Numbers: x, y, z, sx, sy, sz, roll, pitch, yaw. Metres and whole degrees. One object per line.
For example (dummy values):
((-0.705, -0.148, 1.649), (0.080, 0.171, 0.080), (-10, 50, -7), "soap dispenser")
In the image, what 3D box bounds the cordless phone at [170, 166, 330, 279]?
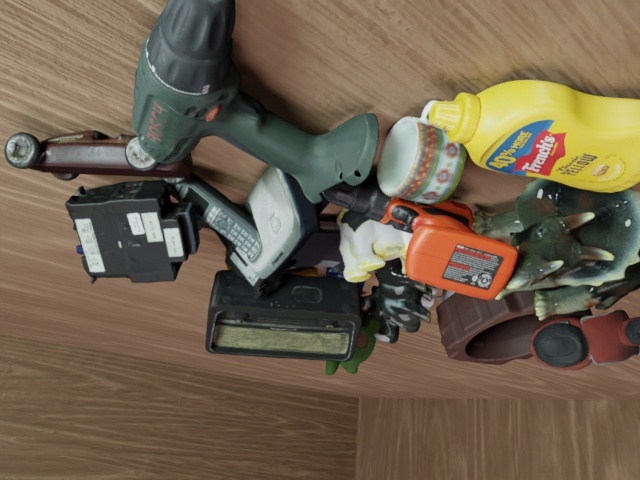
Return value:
((-0.093, -0.050, 0.628), (0.184, 0.089, 0.146), (35, 142, -6), "cordless phone")

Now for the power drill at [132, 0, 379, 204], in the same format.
((-0.053, -0.106, 0.455), (0.207, 0.086, 0.232), (14, 160, -30), "power drill")

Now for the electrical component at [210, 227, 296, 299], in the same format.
((-0.096, 0.014, 0.733), (0.048, 0.119, 0.074), (-27, 159, -44), "electrical component")

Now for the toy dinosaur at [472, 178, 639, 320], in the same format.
((0.326, 0.020, 0.645), (0.404, 0.131, 0.192), (13, 160, -38), "toy dinosaur")

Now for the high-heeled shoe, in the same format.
((-0.002, -0.002, 0.779), (0.249, 0.086, 0.145), (18, -151, 38), "high-heeled shoe")

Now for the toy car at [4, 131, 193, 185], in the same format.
((-0.237, -0.092, 0.581), (0.202, 0.053, 0.089), (4, 180, 11), "toy car")

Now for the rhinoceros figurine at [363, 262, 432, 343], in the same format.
((0.124, 0.097, 0.863), (0.112, 0.073, 0.190), (2, 133, 10), "rhinoceros figurine")

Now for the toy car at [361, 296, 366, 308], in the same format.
((0.016, 0.132, 1.059), (0.103, 0.109, 0.161), (20, 180, 31), "toy car")

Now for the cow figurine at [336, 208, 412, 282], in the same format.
((0.105, -0.007, 0.679), (0.167, 0.098, 0.068), (-7, 160, -20), "cow figurine")

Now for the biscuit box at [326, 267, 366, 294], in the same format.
((0.041, 0.057, 0.885), (0.063, 0.059, 0.202), (6, 159, 1), "biscuit box")

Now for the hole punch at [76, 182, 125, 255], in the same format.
((-0.261, -0.015, 0.748), (0.142, 0.092, 0.115), (-10, 158, 28), "hole punch")

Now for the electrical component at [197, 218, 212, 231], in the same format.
((-0.147, -0.030, 0.763), (0.063, 0.021, 0.094), (14, 158, -20), "electrical component")

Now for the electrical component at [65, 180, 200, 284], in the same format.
((-0.213, -0.009, 0.635), (0.134, 0.058, 0.114), (-2, 121, -1), "electrical component")

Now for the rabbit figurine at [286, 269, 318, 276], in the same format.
((-0.084, 0.082, 0.960), (0.162, 0.121, 0.173), (-1, 175, -9), "rabbit figurine")

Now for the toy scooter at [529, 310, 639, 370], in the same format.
((0.405, 0.140, 0.782), (0.184, 0.075, 0.135), (-16, 169, 25), "toy scooter")

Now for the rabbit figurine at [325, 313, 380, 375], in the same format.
((0.062, 0.239, 1.275), (0.121, 0.159, 0.170), (3, 177, -20), "rabbit figurine")

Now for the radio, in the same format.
((-0.053, 0.115, 0.808), (0.230, 0.073, 0.131), (4, 137, -8), "radio")

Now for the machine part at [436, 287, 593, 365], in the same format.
((0.308, 0.122, 0.873), (0.201, 0.087, 0.201), (14, 138, -28), "machine part")
